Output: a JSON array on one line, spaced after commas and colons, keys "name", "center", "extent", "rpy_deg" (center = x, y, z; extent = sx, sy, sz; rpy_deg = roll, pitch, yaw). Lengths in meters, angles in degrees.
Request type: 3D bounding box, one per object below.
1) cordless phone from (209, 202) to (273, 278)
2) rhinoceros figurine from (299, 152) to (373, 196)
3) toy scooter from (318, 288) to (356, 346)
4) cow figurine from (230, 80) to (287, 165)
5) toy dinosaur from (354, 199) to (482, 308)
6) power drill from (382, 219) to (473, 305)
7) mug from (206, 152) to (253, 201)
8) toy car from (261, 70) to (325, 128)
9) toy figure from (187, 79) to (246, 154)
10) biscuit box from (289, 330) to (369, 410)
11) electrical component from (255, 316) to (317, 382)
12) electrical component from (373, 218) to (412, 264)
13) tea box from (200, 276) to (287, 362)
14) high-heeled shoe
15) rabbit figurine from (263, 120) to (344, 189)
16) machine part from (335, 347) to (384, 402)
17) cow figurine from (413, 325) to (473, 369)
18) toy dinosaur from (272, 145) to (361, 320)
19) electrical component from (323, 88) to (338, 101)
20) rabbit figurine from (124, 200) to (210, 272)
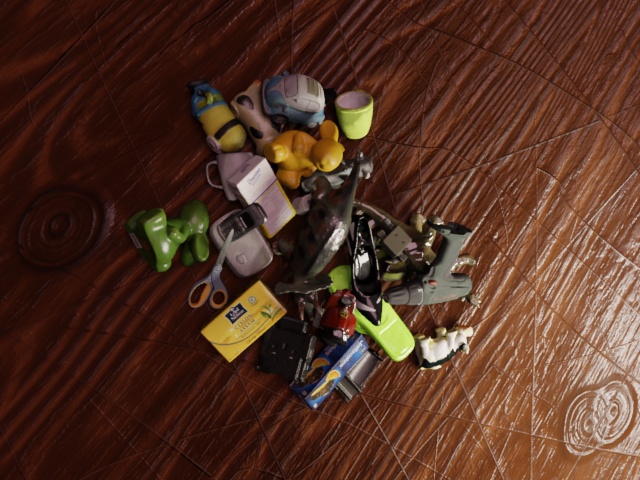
[{"name": "cordless phone", "center": [-0.145, -0.006, 1.163], "extent": [0.089, 0.184, 0.146], "rpy_deg": [-36, 97, -38]}, {"name": "rhinoceros figurine", "center": [0.034, -0.162, 1.293], "extent": [0.190, 0.112, 0.073], "rpy_deg": [-16, 88, -14]}, {"name": "toy scooter", "center": [0.044, 0.165, 1.191], "extent": [0.075, 0.184, 0.135], "rpy_deg": [22, 77, 0]}, {"name": "cow figurine", "center": [-0.134, -0.257, 1.254], "extent": [0.127, 0.085, 0.194], "rpy_deg": [-45, 103, -25]}, {"name": "toy dinosaur", "center": [0.230, 0.023, 1.353], "extent": [0.471, 0.105, 0.198], "rpy_deg": [43, 75, -7]}, {"name": "power drill", "center": [0.267, 0.058, 1.257], "extent": [0.232, 0.086, 0.207], "rpy_deg": [3, 104, -24]}, {"name": "mug", "center": [-0.201, -0.142, 1.220], "extent": [0.110, 0.081, 0.107], "rpy_deg": [-7, 95, -10]}, {"name": "toy car", "center": [-0.046, -0.321, 1.219], "extent": [0.161, 0.103, 0.109], "rpy_deg": [9, 71, -30]}, {"name": "toy figure", "center": [-0.234, -0.278, 1.210], "extent": [0.082, 0.089, 0.180], "rpy_deg": [-11, 76, -64]}, {"name": "biscuit box", "center": [0.025, 0.294, 1.254], "extent": [0.203, 0.059, 0.062], "rpy_deg": [-46, 133, -19]}, {"name": "electrical component", "center": [-0.073, 0.243, 1.211], "extent": [0.115, 0.058, 0.134], "rpy_deg": [11, 78, 12]}, {"name": "electrical component", "center": [0.170, 0.008, 1.279], "extent": [0.102, 0.045, 0.078], "rpy_deg": [41, 66, -3]}, {"name": "tea box", "center": [-0.167, 0.171, 1.179], "extent": [0.169, 0.068, 0.098], "rpy_deg": [-42, 100, -1]}, {"name": "high-heeled shoe", "center": [0.112, 0.066, 1.228], "extent": [0.086, 0.145, 0.249], "rpy_deg": [-16, 73, -22]}, {"name": "rabbit figurine", "center": [-0.012, -0.187, 1.189], "extent": [0.162, 0.173, 0.121], "rpy_deg": [-37, 120, -31]}, {"name": "machine part", "center": [0.090, 0.317, 1.301], "extent": [0.139, 0.039, 0.084], "rpy_deg": [-42, 94, -18]}, {"name": "cow figurine", "center": [0.323, 0.274, 1.376], "extent": [0.167, 0.068, 0.098], "rpy_deg": [-11, 94, -18]}, {"name": "toy dinosaur", "center": [0.004, -0.007, 1.184], "extent": [0.131, 0.192, 0.404], "rpy_deg": [15, 114, -28]}, {"name": "electrical component", "center": [-0.020, -0.349, 1.326], "extent": [0.119, 0.048, 0.074], "rpy_deg": [-18, 91, -22]}, {"name": "rabbit figurine", "center": [-0.299, -0.018, 1.152], "extent": [0.170, 0.121, 0.159], "rpy_deg": [-35, 101, -35]}]
